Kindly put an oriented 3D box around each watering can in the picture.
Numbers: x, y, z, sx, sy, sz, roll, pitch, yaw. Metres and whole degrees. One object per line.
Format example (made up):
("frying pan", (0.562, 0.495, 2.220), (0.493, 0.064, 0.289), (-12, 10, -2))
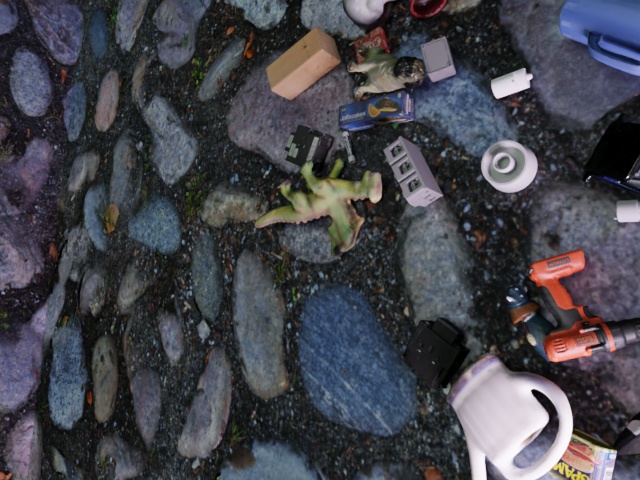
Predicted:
("watering can", (0.331, 0.372, 1.006), (0.228, 0.104, 0.341), (54, 127, 37))

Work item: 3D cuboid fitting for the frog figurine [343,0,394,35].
("frog figurine", (0.142, -0.653, 1.376), (0.157, 0.122, 0.141), (-36, 41, 41))

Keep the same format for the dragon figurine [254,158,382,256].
("dragon figurine", (0.004, -0.069, 1.375), (0.404, 0.122, 0.246), (-41, 66, 27))
